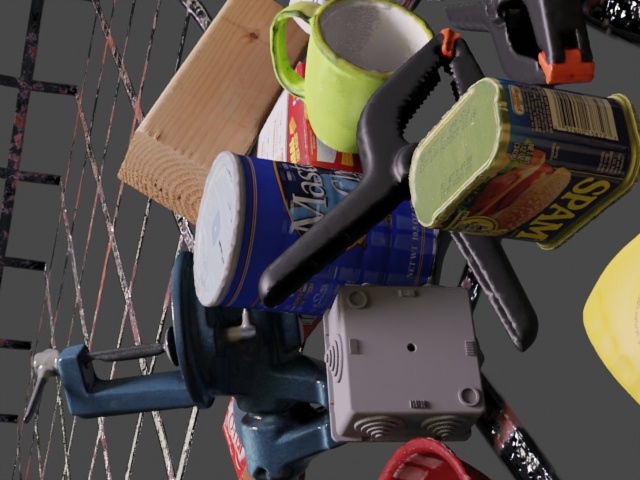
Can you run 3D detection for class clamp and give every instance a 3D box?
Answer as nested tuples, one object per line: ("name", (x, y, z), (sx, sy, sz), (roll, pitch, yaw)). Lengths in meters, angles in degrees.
("clamp", (0.053, -0.036, 0.655), (0.036, 0.164, 0.210), (75, -160, -64))
("clamp", (0.117, -0.154, 0.631), (0.171, 0.039, 0.120), (-118, 19, -52))

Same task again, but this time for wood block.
("wood block", (-0.091, -0.128, 0.990), (0.206, 0.091, 0.090), (-62, 6, -33))

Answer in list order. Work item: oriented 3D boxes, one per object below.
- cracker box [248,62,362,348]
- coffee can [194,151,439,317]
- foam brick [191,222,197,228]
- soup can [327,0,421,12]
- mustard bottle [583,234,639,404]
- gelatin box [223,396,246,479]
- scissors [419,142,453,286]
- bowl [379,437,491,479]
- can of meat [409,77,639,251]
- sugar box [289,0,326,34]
("cracker box", (-0.019, -0.019, 0.912), (0.214, 0.072, 0.164), (124, 148, -52))
("coffee can", (-0.005, 0.001, 0.719), (0.103, 0.140, 0.103), (-173, 90, -71))
("foam brick", (-0.082, -0.027, 1.063), (0.078, 0.051, 0.053), (-52, 22, -4))
("soup can", (0.026, -0.213, 0.813), (0.069, 0.102, 0.068), (-173, 90, -69))
("mustard bottle", (0.178, -0.012, 0.403), (0.096, 0.058, 0.192), (54, 134, 40))
("gelatin box", (-0.066, 0.178, 1.025), (0.089, 0.030, 0.073), (-119, 41, -58))
("scissors", (0.069, 0.017, 0.745), (0.096, 0.016, 0.202), (-127, 48, -64))
("bowl", (0.079, 0.195, 0.604), (0.162, 0.055, 0.162), (-173, 90, -69))
("can of meat", (0.106, -0.040, 0.570), (0.102, 0.083, 0.057), (130, 142, -55))
("sugar box", (0.018, -0.269, 0.931), (0.093, 0.048, 0.176), (-122, 45, -60))
